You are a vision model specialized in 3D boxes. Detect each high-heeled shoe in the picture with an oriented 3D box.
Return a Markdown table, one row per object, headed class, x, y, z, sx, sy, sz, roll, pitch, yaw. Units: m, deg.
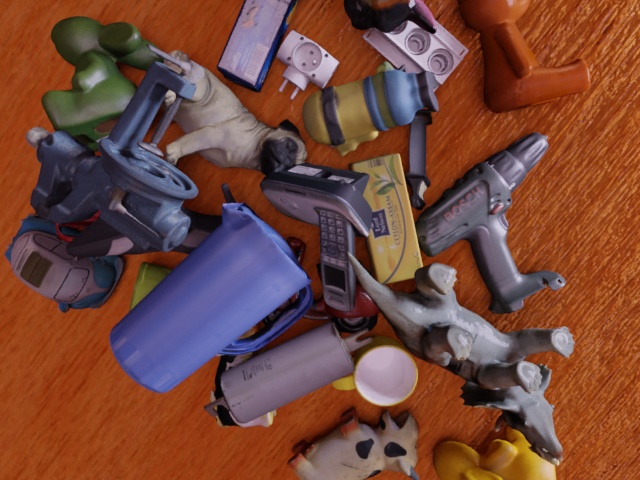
| class | x | y | z | sx | sy | sz | roll | pitch | yaw |
| --- | --- | --- | --- | --- | --- | --- | --- | --- | --- |
| high-heeled shoe | -0.198 | 0.011 | 0.738 | 0.249 | 0.086 | 0.145 | -20 | 126 | -12 |

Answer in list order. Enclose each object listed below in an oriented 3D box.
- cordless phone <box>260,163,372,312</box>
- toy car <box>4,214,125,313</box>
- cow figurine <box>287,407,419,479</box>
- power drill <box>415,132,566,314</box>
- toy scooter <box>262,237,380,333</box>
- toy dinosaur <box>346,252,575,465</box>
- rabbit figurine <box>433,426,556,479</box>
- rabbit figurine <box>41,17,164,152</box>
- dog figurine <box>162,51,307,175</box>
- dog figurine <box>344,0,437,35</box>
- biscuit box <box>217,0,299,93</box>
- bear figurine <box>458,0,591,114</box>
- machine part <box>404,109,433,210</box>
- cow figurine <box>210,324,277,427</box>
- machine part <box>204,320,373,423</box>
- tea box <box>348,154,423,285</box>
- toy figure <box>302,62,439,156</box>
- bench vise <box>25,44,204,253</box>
| class | x | y | z | sx | sy | sz | roll | pitch | yaw |
| --- | --- | --- | --- | --- | --- | --- | --- | --- | --- |
| cordless phone | -0.002 | -0.002 | 0.711 | 0.147 | 0.089 | 0.184 | 15 | 118 | 34 |
| toy car | -0.368 | 0.033 | 0.752 | 0.161 | 0.103 | 0.109 | 33 | 95 | -7 |
| cow figurine | 0.064 | 0.324 | 0.809 | 0.195 | 0.085 | 0.127 | -33 | 91 | 1 |
| power drill | 0.265 | -0.012 | 0.768 | 0.232 | 0.086 | 0.207 | -32 | 101 | 5 |
| toy scooter | 0.001 | 0.063 | 0.778 | 0.184 | 0.075 | 0.135 | 1 | 96 | 3 |
| toy dinosaur | 0.184 | 0.138 | 0.731 | 0.405 | 0.192 | 0.131 | 35 | 61 | -4 |
| rabbit figurine | 0.253 | 0.353 | 0.796 | 0.173 | 0.162 | 0.121 | 7 | 111 | 15 |
| rabbit figurine | -0.296 | -0.228 | 0.712 | 0.159 | 0.121 | 0.170 | -23 | 83 | 8 |
| dog figurine | -0.116 | -0.170 | 0.737 | 0.191 | 0.121 | 0.172 | -4 | 107 | -12 |
| dog figurine | 0.093 | -0.352 | 0.655 | 0.191 | 0.108 | 0.219 | -34 | 62 | 6 |
| biscuit box | -0.072 | -0.306 | 0.729 | 0.059 | 0.063 | 0.202 | 24 | 97 | -5 |
| bear figurine | 0.259 | -0.273 | 0.715 | 0.132 | 0.120 | 0.195 | -12 | 93 | -3 |
| machine part | 0.138 | -0.113 | 0.759 | 0.039 | 0.084 | 0.138 | 1 | 90 | 22 |
| cow figurine | -0.122 | 0.195 | 0.799 | 0.098 | 0.068 | 0.167 | -8 | 97 | 6 |
| machine part | -0.043 | 0.176 | 0.721 | 0.243 | 0.079 | 0.079 | -25 | 98 | 0 |
| tea box | 0.091 | -0.032 | 0.753 | 0.068 | 0.098 | 0.169 | -12 | 100 | 1 |
| toy figure | 0.063 | -0.182 | 0.719 | 0.180 | 0.089 | 0.082 | -12 | 54 | 26 |
| bench vise | -0.220 | -0.109 | 0.621 | 0.224 | 0.129 | 0.240 | 37 | 102 | 16 |
